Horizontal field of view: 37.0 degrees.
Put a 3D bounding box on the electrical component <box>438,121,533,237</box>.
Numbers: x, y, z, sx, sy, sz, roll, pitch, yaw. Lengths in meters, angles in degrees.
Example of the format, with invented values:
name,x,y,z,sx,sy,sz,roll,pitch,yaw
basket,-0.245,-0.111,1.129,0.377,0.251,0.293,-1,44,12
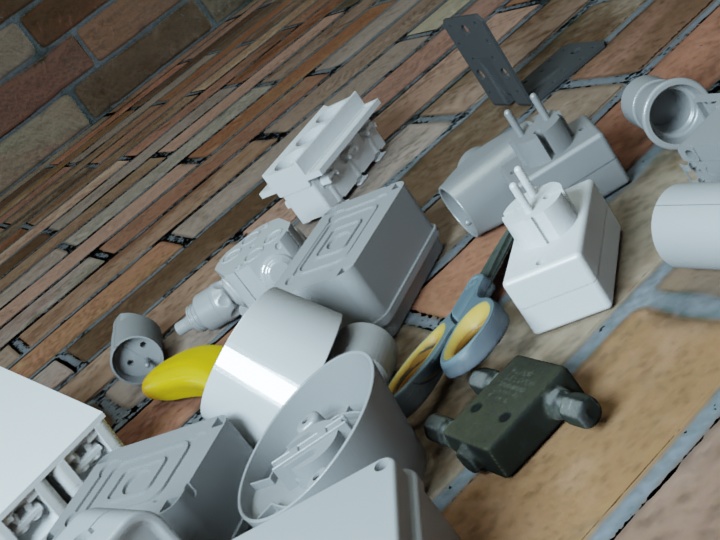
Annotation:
name,x,y,z,sx,sy,sz,roll,pitch,yaw
electrical component,0.092,-0.066,0.754,0.077,0.043,0.079,-38,20,-5

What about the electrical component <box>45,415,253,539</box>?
name,x,y,z,sx,sy,sz,roll,pitch,yaw
electrical component,-0.109,0.137,0.606,0.113,0.057,0.078,-21,25,33

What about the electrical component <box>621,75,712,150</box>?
name,x,y,z,sx,sy,sz,roll,pitch,yaw
electrical component,0.192,-0.104,0.685,0.044,0.044,0.065,-34,16,6

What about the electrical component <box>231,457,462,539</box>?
name,x,y,z,sx,sy,sz,roll,pitch,yaw
electrical component,-0.014,0.140,0.452,0.113,0.057,0.078,-31,21,13

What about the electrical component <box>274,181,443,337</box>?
name,x,y,z,sx,sy,sz,roll,pitch,yaw
electrical component,0.000,0.000,0.735,0.078,0.057,0.113,-18,27,37

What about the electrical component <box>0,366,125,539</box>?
name,x,y,z,sx,sy,sz,roll,pitch,yaw
electrical component,-0.259,0.139,0.783,0.186,0.060,0.105,12,49,44

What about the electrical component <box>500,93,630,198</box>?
name,x,y,z,sx,sy,sz,roll,pitch,yaw
electrical component,0.120,-0.075,0.682,0.066,0.076,0.047,-32,21,10

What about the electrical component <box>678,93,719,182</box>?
name,x,y,z,sx,sy,sz,roll,pitch,yaw
electrical component,0.211,-0.071,0.580,0.064,0.042,0.081,-43,21,-15

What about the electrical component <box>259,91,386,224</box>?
name,x,y,z,sx,sy,sz,roll,pitch,yaw
electrical component,-0.029,-0.102,0.994,0.079,0.063,0.121,-17,27,41

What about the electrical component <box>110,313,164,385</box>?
name,x,y,z,sx,sy,sz,roll,pitch,yaw
electrical component,-0.190,0.062,0.917,0.043,0.043,0.081,-35,20,1

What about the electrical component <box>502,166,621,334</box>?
name,x,y,z,sx,sy,sz,roll,pitch,yaw
electrical component,0.104,-0.023,0.594,0.047,0.075,0.083,-24,23,29

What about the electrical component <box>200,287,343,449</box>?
name,x,y,z,sx,sy,sz,roll,pitch,yaw
electrical component,-0.049,0.061,0.642,0.099,0.064,0.099,-59,-11,-18

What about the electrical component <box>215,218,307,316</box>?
name,x,y,z,sx,sy,sz,roll,pitch,yaw
electrical component,-0.071,0.000,0.855,0.080,0.051,0.080,-31,21,13

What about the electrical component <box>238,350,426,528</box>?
name,x,y,z,sx,sy,sz,roll,pitch,yaw
electrical component,-0.017,0.096,0.542,0.099,0.064,0.099,-31,21,13

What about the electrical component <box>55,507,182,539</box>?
name,x,y,z,sx,sy,sz,roll,pitch,yaw
electrical component,-0.103,0.157,0.499,0.059,0.095,0.053,-12,31,48

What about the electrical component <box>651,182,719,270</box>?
name,x,y,z,sx,sy,sz,roll,pitch,yaw
electrical component,0.184,-0.021,0.511,0.043,0.043,0.081,-44,22,-21

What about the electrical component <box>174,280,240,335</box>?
name,x,y,z,sx,sy,sz,roll,pitch,yaw
electrical component,-0.127,0.035,0.891,0.061,0.035,0.035,-31,21,19

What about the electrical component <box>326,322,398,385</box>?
name,x,y,z,sx,sy,sz,roll,pitch,yaw
electrical component,-0.003,0.064,0.623,0.040,0.040,0.078,-25,23,27
